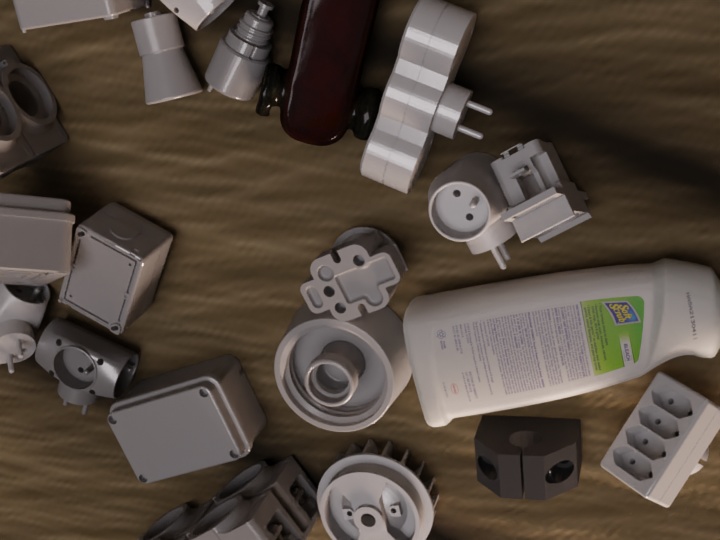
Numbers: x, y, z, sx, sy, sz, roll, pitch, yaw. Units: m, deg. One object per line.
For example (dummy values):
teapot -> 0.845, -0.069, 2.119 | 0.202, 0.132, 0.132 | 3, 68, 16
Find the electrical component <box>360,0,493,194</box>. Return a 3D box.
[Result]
electrical component -> 0.056, -0.116, 0.760 | 0.074, 0.052, 0.138 | 23, 116, 7

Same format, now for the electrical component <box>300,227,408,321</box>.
electrical component -> 0.000, 0.000, 0.821 | 0.078, 0.057, 0.058 | -22, 103, 23

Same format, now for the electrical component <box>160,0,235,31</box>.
electrical component -> -0.116, -0.227, 0.773 | 0.079, 0.043, 0.077 | -39, 97, 23

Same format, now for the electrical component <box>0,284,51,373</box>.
electrical component -> -0.301, 0.053, 0.927 | 0.043, 0.079, 0.077 | 16, 124, -37

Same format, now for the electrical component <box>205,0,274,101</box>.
electrical component -> -0.084, -0.161, 0.792 | 0.040, 0.040, 0.078 | 31, 116, 3

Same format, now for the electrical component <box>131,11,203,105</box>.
electrical component -> -0.148, -0.162, 0.812 | 0.044, 0.044, 0.065 | -9, 103, 20

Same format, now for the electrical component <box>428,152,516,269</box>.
electrical component -> 0.087, -0.038, 0.768 | 0.043, 0.077, 0.079 | -25, 102, 24

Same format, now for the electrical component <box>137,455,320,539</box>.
electrical component -> -0.131, 0.239, 0.929 | 0.186, 0.105, 0.060 | -32, 99, 25

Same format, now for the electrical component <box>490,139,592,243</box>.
electrical component -> 0.126, -0.056, 0.754 | 0.042, 0.081, 0.063 | -27, 79, 24

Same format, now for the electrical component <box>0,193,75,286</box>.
electrical component -> -0.278, -0.023, 0.857 | 0.113, 0.078, 0.057 | -13, 74, 61

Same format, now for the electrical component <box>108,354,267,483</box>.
electrical component -> -0.148, 0.128, 0.917 | 0.113, 0.057, 0.078 | -18, 105, 23

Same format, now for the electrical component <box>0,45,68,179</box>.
electrical component -> -0.300, -0.109, 0.817 | 0.062, 0.150, 0.089 | -25, 102, 25

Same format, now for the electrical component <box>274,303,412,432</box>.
electrical component -> -0.016, 0.077, 0.855 | 0.108, 0.060, 0.108 | 6, 113, 15

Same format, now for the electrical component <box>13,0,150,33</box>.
electrical component -> -0.216, -0.215, 0.799 | 0.096, 0.061, 0.061 | -4, 110, 18

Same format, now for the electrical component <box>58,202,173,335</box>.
electrical component -> -0.200, 0.002, 0.884 | 0.062, 0.061, 0.096 | 28, 123, 6

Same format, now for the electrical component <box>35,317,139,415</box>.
electrical component -> -0.242, 0.091, 0.938 | 0.077, 0.044, 0.079 | 24, 116, 7

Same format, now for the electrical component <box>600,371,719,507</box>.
electrical component -> 0.234, 0.130, 0.800 | 0.047, 0.076, 0.083 | 35, 94, 46
